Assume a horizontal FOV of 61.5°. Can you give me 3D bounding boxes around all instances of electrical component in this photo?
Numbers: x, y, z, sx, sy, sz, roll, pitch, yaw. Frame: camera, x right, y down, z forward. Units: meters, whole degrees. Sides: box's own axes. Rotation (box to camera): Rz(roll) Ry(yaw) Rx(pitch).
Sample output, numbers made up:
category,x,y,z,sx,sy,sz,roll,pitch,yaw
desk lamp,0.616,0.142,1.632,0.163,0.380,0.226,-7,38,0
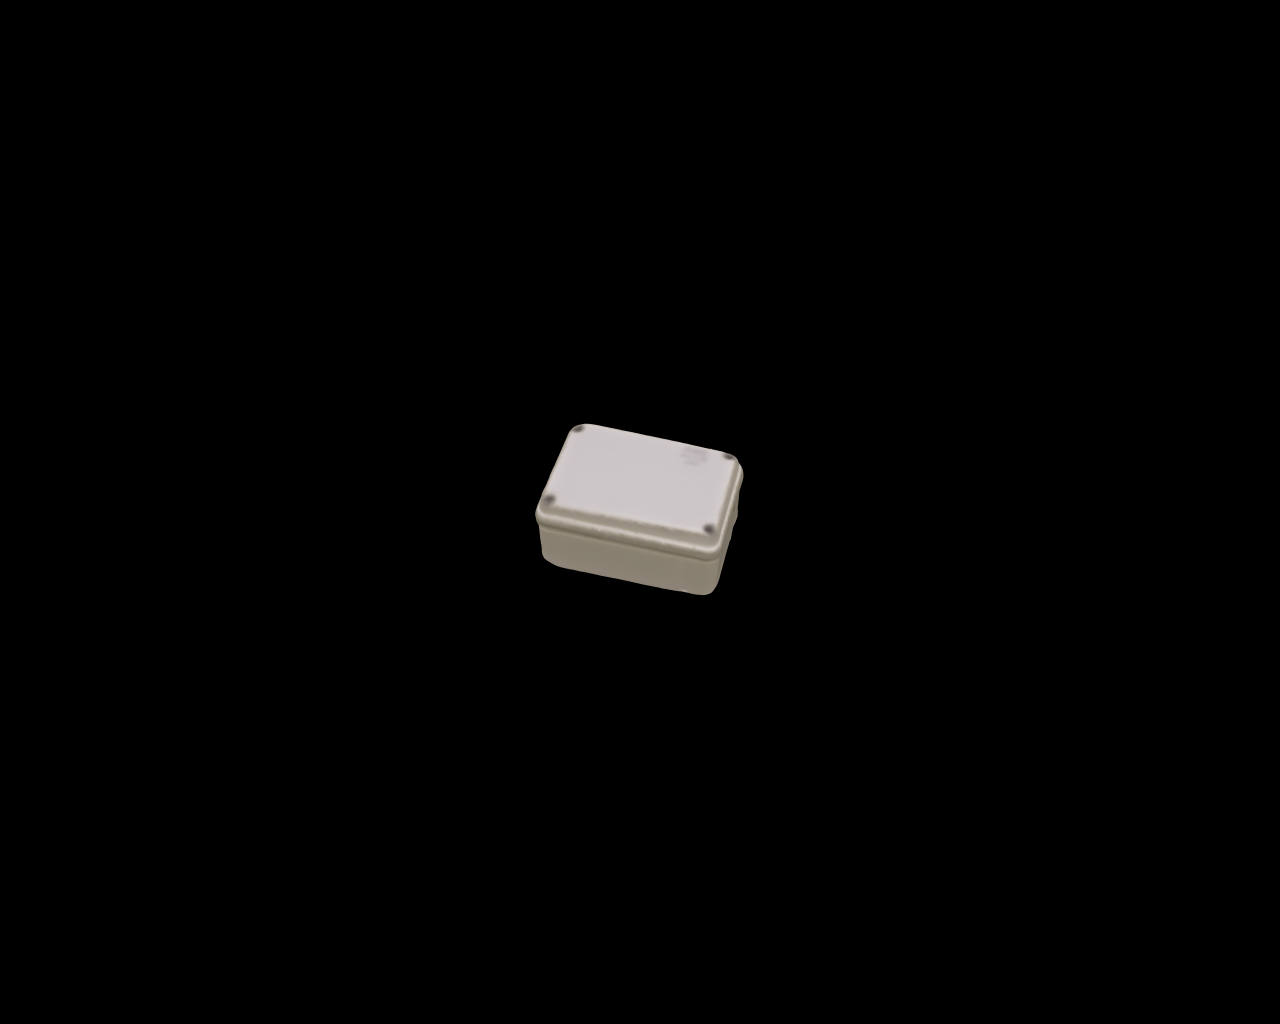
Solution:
category,x,y,z,sx,sy,sz,roll,pitch,yaw
electrical component,0.001,-0.003,0.650,0.113,0.078,0.057,12,-39,10
